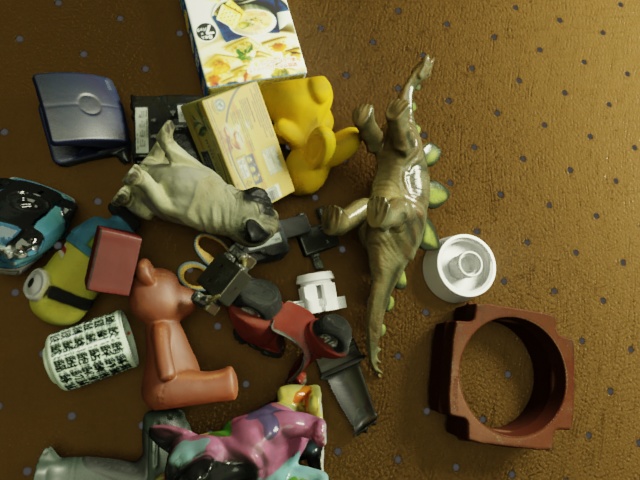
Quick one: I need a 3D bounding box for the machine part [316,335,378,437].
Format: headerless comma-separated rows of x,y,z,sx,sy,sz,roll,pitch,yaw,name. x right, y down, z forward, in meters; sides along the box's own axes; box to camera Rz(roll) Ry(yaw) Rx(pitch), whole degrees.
0.044,0.214,0.789,0.084,0.039,0.139,-18,81,-20,machine part

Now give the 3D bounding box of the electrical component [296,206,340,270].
-0.002,-0.003,0.832,0.063,0.021,0.094,-18,82,-15,electrical component

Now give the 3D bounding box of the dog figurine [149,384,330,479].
-0.099,0.257,0.681,0.219,0.191,0.108,0,101,-5,dog figurine

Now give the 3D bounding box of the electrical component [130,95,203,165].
-0.211,-0.153,0.802,0.134,0.058,0.115,-1,81,-12,electrical component

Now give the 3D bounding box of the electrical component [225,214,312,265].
-0.076,-0.007,0.799,0.119,0.048,0.075,-20,80,-26,electrical component

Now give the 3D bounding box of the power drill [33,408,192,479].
-0.252,0.337,0.680,0.207,0.086,0.232,0,77,-8,power drill

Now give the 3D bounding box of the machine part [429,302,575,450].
0.273,0.203,0.814,0.201,0.087,0.201,9,78,-10,machine part

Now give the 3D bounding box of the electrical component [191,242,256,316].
-0.128,0.048,0.714,0.102,0.045,0.078,-48,47,-5,electrical component

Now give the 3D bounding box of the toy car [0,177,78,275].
-0.396,-0.007,0.705,0.109,0.162,0.102,19,119,-14,toy car

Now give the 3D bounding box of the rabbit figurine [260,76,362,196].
-0.016,-0.151,0.807,0.122,0.163,0.173,-11,105,-47,rabbit figurine

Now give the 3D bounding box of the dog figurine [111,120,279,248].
-0.162,-0.044,0.719,0.190,0.172,0.121,36,75,-17,dog figurine

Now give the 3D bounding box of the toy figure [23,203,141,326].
-0.317,0.033,0.730,0.089,0.082,0.180,41,70,-5,toy figure

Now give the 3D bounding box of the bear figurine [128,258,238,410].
-0.187,0.122,0.722,0.132,0.120,0.196,-3,74,-16,bear figurine

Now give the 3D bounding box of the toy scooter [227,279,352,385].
-0.052,0.139,0.755,0.184,0.135,0.075,22,35,9,toy scooter

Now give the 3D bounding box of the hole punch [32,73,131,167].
-0.339,-0.177,0.766,0.116,0.092,0.142,-17,79,-18,hole punch

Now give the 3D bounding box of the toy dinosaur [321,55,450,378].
0.105,-0.031,0.774,0.198,0.105,0.471,15,90,-49,toy dinosaur

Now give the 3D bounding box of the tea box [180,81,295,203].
-0.115,-0.128,0.767,0.098,0.068,0.169,-31,112,-34,tea box
